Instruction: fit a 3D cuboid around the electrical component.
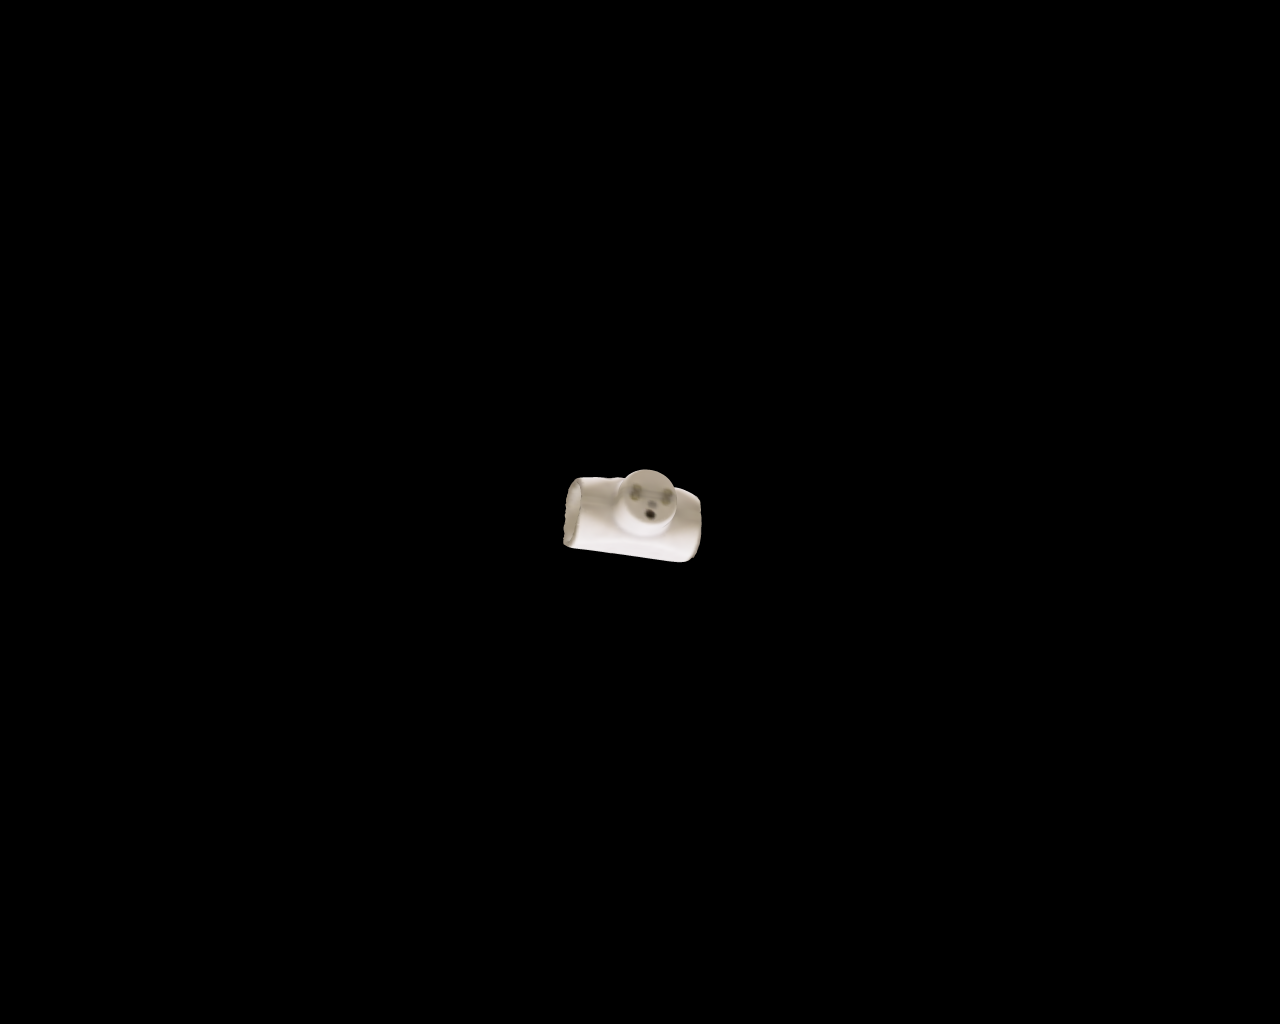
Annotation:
[{"bbox_3d":[0.001,-0.003,0.650,0.077,0.044,0.079,8,-28,-16],"label":"electrical component"}]
